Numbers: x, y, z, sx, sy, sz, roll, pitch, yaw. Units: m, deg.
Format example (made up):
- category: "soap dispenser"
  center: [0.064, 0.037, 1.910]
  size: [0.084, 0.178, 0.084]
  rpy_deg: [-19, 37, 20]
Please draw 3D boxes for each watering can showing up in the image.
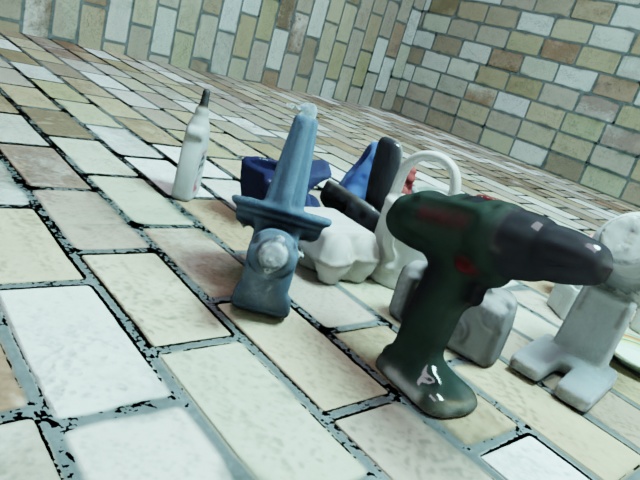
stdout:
- category: "watering can"
  center: [0.137, -0.034, 0.818]
  size: [0.101, 0.194, 0.173]
  rpy_deg: [18, 19, 4]

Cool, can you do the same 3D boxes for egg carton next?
- category: "egg carton"
  center: [0.007, 0.003, 0.796]
  size: [0.108, 0.069, 0.149]
  rpy_deg: [0, 25, -41]

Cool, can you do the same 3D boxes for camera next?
- category: "camera"
  center: [0.183, 0.068, 0.715]
  size: [0.142, 0.101, 0.137]
  rpy_deg: [28, 22, 29]

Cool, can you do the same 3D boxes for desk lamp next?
- category: "desk lamp"
  center: [0.345, 0.068, 0.679]
  size: [0.117, 0.213, 0.204]
  rpy_deg: [30, 23, 33]

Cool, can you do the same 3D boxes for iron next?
- category: "iron"
  center: [0.101, -0.141, 1.173]
  size: [0.119, 0.141, 0.258]
  rpy_deg: [14, 19, -7]

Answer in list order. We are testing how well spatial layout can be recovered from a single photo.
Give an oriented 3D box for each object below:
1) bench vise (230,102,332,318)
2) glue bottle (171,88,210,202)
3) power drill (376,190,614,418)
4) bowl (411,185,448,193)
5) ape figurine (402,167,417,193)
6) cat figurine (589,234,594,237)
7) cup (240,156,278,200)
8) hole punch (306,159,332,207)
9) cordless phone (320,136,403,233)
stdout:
- category: "bench vise"
  center: [-0.029, -0.036, 0.640]
  size: [0.122, 0.220, 0.207]
  rpy_deg: [9, 20, -23]
- category: "glue bottle"
  center: [-0.195, -0.151, 0.895]
  size: [0.037, 0.173, 0.078]
  rpy_deg: [14, 19, -7]
- category: "power drill"
  center: [0.136, 0.055, 0.542]
  size: [0.076, 0.208, 0.228]
  rpy_deg: [2, 24, -37]
- category: "bowl"
  center: [0.253, -0.049, 1.147]
  size: [0.167, 0.075, 0.167]
  rpy_deg: [15, 19, -5]
- category: "ape figurine"
  center: [0.189, -0.128, 1.288]
  size: [0.076, 0.092, 0.078]
  rpy_deg: [30, 23, 34]
- category: "cat figurine"
  center: [0.458, 0.051, 0.974]
  size: [0.128, 0.118, 0.067]
  rpy_deg: [14, 19, -8]
- category: "cup"
  center: [-0.085, -0.069, 0.880]
  size: [0.092, 0.095, 0.117]
  rpy_deg: [13, 19, -10]
- category: "hole punch"
  center: [-0.037, -0.105, 1.031]
  size: [0.101, 0.091, 0.108]
  rpy_deg: [12, 19, -13]
- category: "cordless phone"
  center: [0.071, -0.083, 0.912]
  size: [0.094, 0.185, 0.147]
  rpy_deg: [1, 24, -39]
